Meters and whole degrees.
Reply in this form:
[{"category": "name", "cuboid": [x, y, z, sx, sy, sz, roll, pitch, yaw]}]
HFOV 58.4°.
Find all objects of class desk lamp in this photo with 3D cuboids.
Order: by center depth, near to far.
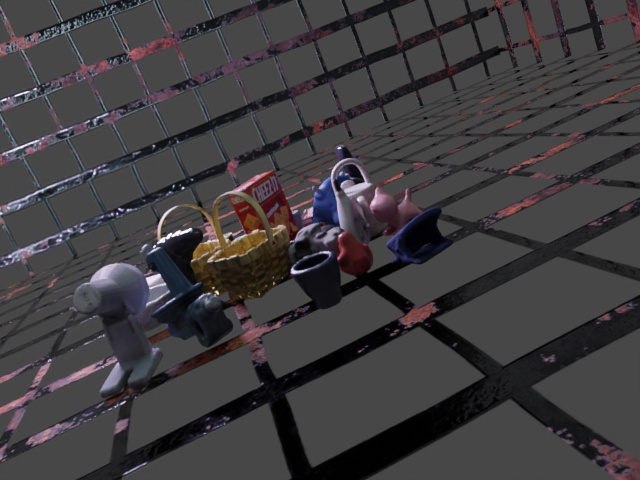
[{"category": "desk lamp", "cuboid": [-0.397, 0.162, 1.129, 0.118, 0.214, 0.203, -22, 15, 2]}]

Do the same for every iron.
[{"category": "iron", "cuboid": [0.057, -0.123, 1.616, 0.118, 0.141, 0.259, -13, 18, 32]}]

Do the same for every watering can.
[{"category": "watering can", "cuboid": [0.087, -0.107, 1.412, 0.101, 0.194, 0.172, -29, 16, -23]}]

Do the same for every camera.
[{"category": "camera", "cuboid": [0.012, 0.005, 1.312, 0.142, 0.101, 0.137, -13, 18, 32]}]

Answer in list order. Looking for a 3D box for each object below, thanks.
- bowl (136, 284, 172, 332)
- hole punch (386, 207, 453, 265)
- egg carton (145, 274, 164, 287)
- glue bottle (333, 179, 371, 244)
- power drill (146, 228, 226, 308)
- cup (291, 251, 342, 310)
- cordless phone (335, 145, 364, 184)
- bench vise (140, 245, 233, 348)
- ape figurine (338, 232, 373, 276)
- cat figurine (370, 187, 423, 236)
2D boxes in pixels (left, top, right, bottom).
[{"category": "bowl", "cuboid": [-0.417, 0.175, 1.387, 0.167, 0.075, 0.167, -21, 15, 6]}, {"category": "hole punch", "cuboid": [0.187, -0.009, 1.127, 0.109, 0.091, 0.100, -30, 17, -27]}, {"category": "egg carton", "cuboid": [-0.470, 0.149, 1.567, 0.107, 0.069, 0.150, -17, 16, 21]}, {"category": "glue bottle", "cuboid": [0.066, -0.062, 1.326, 0.037, 0.173, 0.078, -13, 18, 31]}, {"category": "power drill", "cuboid": [-0.300, 0.076, 1.301, 0.228, 0.208, 0.076, -8, 21, 44]}, {"category": "cup", "cuboid": [-0.001, 0.078, 1.085, 0.092, 0.095, 0.117, -25, 15, -10]}, {"category": "cordless phone", "cuboid": [0.077, -0.208, 1.801, 0.094, 0.185, 0.147, -34, 19, -36]}, {"category": "bench vise", "cuboid": [-0.267, 0.100, 1.148, 0.206, 0.220, 0.122, -14, 17, 30]}, {"category": "ape figurine", "cuboid": [0.066, 0.024, 1.183, 0.078, 0.092, 0.076, -23, 15, -2]}, {"category": "cat figurine", "cuboid": [0.169, -0.073, 1.323, 0.128, 0.118, 0.067, -29, 16, -22]}]
